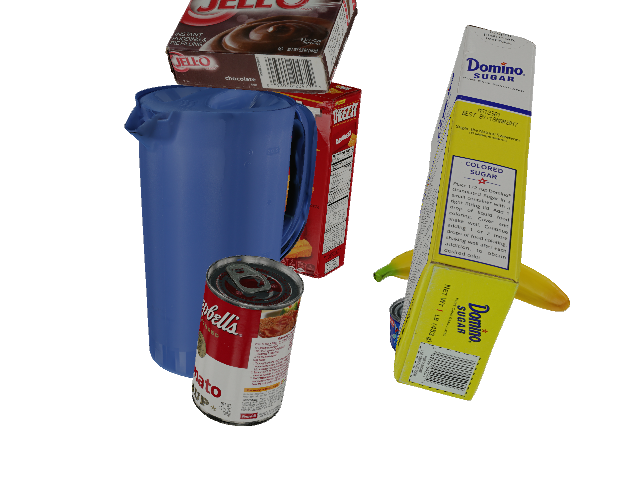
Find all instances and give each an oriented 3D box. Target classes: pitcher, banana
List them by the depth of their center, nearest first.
[{"bbox_3d":[-0.084,-0.011,0.924,0.149,0.243,0.145,4,18,2],"label":"pitcher"},{"bbox_3d":[0.157,0.038,1.100,0.198,0.037,0.069,7,43,12],"label":"banana"}]

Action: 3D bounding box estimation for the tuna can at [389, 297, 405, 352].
[{"bbox_3d":[0.101,0.074,0.908,0.086,0.034,0.086,-1,16,0],"label":"tuna can"}]

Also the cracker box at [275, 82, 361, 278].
[{"bbox_3d":[-0.049,-0.079,1.215,0.164,0.214,0.072,17,25,26],"label":"cracker box"}]

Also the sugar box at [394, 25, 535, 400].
[{"bbox_3d":[0.075,-0.019,0.538,0.048,0.176,0.093,15,-42,3],"label":"sugar box"}]

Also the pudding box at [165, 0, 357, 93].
[{"bbox_3d":[-0.039,-0.145,0.736,0.113,0.090,0.039,7,-39,14],"label":"pudding box"}]

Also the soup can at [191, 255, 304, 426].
[{"bbox_3d":[-0.053,0.070,0.752,0.068,0.102,0.068,8,28,-5],"label":"soup can"}]
